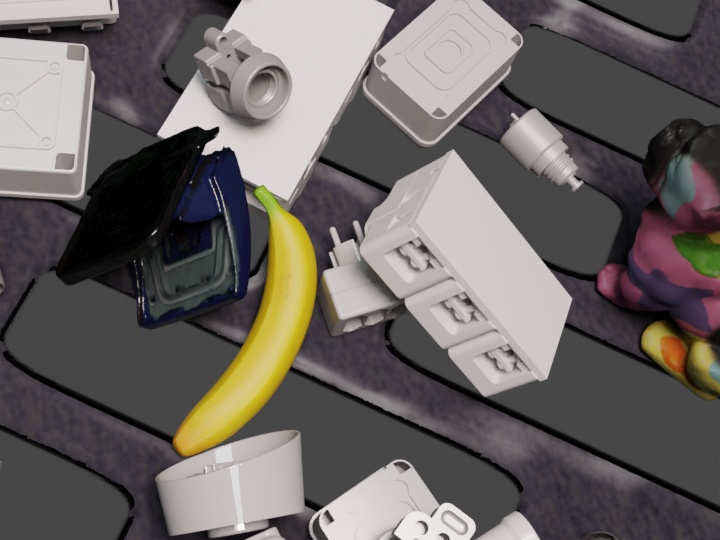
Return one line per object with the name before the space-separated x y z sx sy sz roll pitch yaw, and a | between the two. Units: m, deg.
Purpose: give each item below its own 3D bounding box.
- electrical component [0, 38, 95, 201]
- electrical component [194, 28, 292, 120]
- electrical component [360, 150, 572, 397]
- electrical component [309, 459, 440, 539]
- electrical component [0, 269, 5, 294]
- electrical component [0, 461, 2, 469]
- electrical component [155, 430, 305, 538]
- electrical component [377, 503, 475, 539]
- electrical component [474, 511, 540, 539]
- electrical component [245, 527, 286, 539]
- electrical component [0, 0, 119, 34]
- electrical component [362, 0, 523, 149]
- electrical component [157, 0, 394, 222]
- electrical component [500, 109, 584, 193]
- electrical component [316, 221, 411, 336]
electrical component | -0.256 -0.111 0.792 0.109 0.056 0.108 3 70 -9
electrical component | -0.081 -0.134 0.758 0.048 0.066 0.055 -39 48 -20
electrical component | 0.075 0.005 0.766 0.150 0.062 0.089 49 41 -19
electrical component | 0.026 0.195 0.729 0.078 0.057 0.113 -31 78 -19
electrical component | -0.299 -0.013 0.755 0.079 0.044 0.077 -16 74 -15
electrical component | -0.293 0.125 0.696 0.096 0.061 0.061 28 68 1
electrical component | -0.084 0.141 0.710 0.099 0.099 0.064 -8 78 -12
electrical component | 0.035 0.186 0.670 0.058 0.057 0.078 37 68 5
electrical component | 0.100 0.197 0.752 0.046 0.040 0.040 -27 77 -12
electrical component | -0.066 0.204 0.689 0.054 0.095 0.059 -23 75 -16
electrical component | -0.251 -0.218 0.828 0.121 0.063 0.078 -6 71 -12
electrical component | 0.065 -0.162 0.865 0.078 0.057 0.113 43 69 7
electrical component | -0.064 -0.140 0.833 0.105 0.060 0.186 27 68 1
electrical component | 0.148 -0.094 0.864 0.040 0.040 0.078 -40 81 -20
electrical component | 0.000 0.000 0.801 0.066 0.047 0.076 -16 74 -15
